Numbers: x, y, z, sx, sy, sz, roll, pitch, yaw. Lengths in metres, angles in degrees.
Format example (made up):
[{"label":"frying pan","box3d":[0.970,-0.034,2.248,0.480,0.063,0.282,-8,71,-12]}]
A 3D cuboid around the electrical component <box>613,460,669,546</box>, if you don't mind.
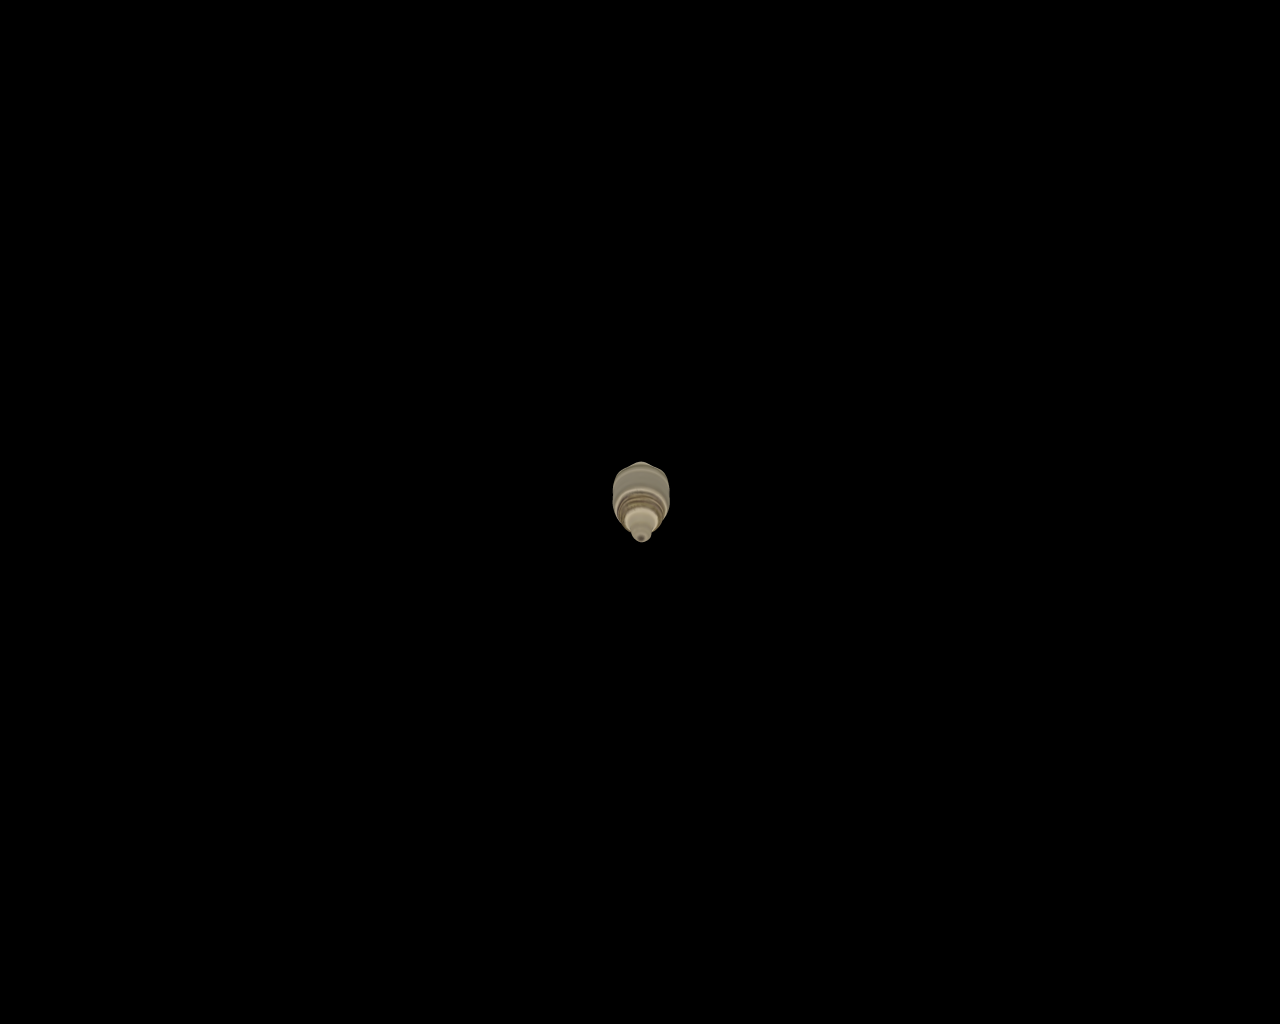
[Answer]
[{"label":"electrical component","box3d":[0.001,-0.003,0.650,0.035,0.035,0.061,0,37,0]}]
